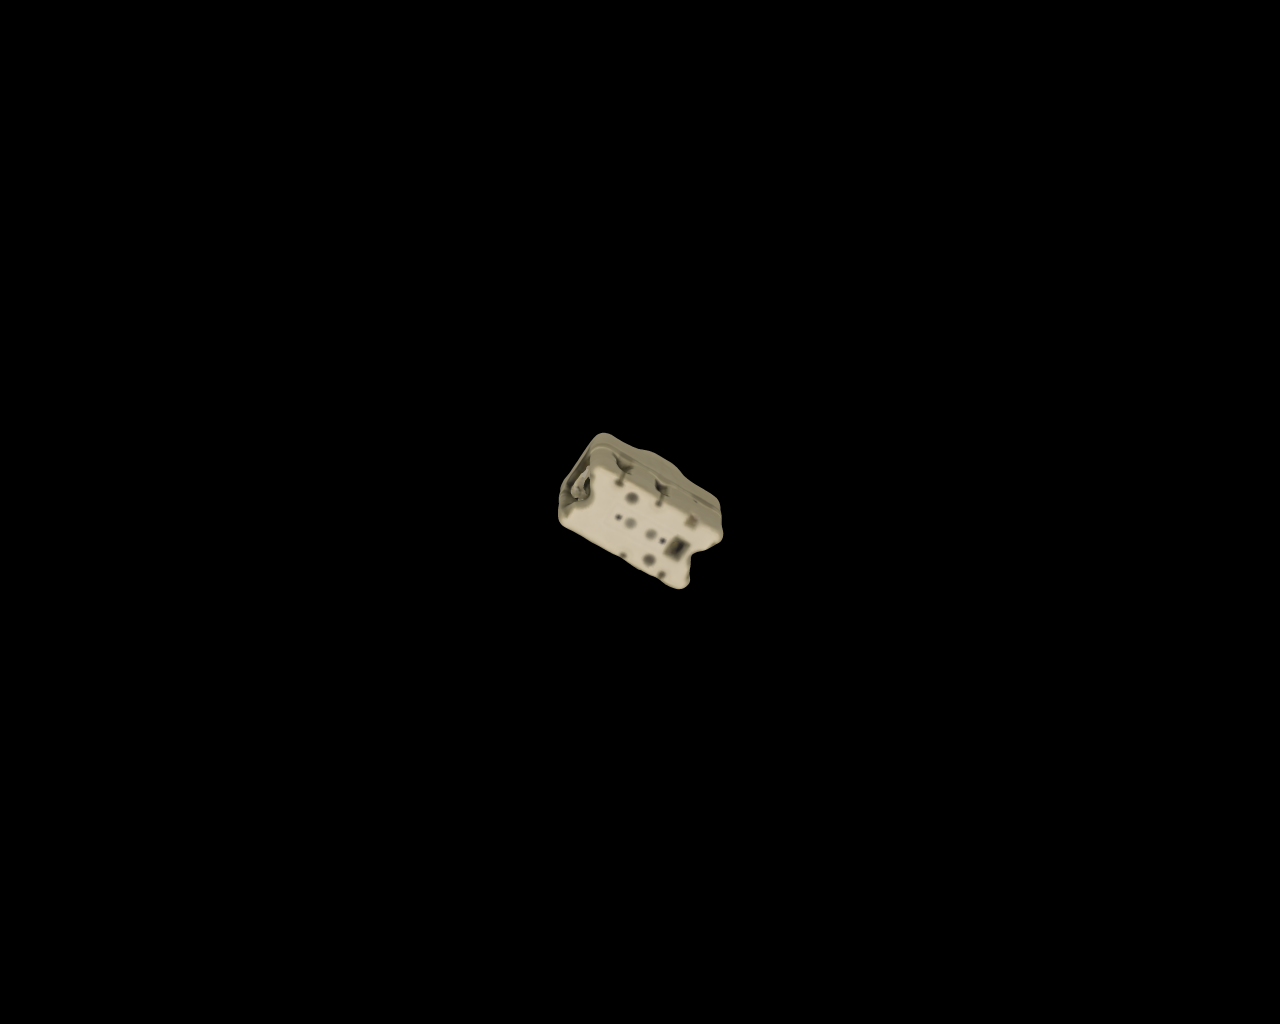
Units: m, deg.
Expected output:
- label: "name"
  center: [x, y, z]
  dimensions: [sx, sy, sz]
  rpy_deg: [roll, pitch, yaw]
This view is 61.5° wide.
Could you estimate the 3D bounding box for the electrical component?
- label: "electrical component"
  center: [0.001, -0.003, 0.650]
  dimensions: [0.089, 0.050, 0.056]
  rpy_deg: [30, 23, -14]
